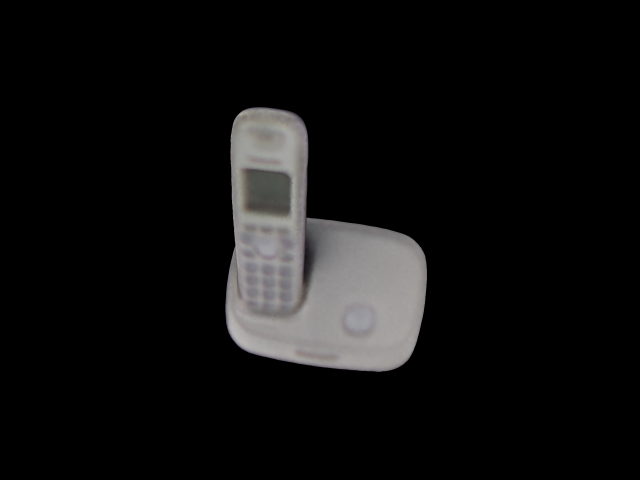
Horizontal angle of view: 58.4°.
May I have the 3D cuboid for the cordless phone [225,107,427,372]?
[{"bbox_3d":[0.004,0.001,0.400,0.147,0.185,0.094,5,40,6],"label":"cordless phone"}]
